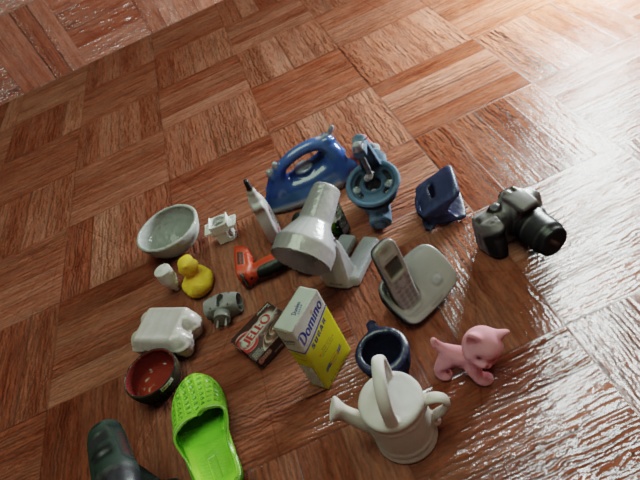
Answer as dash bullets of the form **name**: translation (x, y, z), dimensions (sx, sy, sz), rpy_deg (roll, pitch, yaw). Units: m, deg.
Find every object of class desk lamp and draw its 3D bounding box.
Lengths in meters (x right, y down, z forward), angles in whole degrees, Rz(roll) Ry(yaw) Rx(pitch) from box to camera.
- **desk lamp**: translation (0.010, 0.004, 1.137), dimensions (0.117, 0.214, 0.203), rpy_deg (6, 50, 31)

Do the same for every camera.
- **camera**: translation (0.379, -0.028, 1.074), dimensions (0.143, 0.101, 0.136), rpy_deg (-31, 41, -6)

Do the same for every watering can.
- **watering can**: translation (0.101, 0.250, 0.853), dimensions (0.173, 0.194, 0.100), rpy_deg (-28, 41, -2)

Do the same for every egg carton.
- **egg carton**: translation (-0.323, 0.196, 1.214), dimensions (0.150, 0.070, 0.107), rpy_deg (-5, 45, 22)

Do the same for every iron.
- **iron**: translation (-0.046, -0.172, 1.403), dimensions (0.258, 0.142, 0.118), rpy_deg (-30, 41, -4)

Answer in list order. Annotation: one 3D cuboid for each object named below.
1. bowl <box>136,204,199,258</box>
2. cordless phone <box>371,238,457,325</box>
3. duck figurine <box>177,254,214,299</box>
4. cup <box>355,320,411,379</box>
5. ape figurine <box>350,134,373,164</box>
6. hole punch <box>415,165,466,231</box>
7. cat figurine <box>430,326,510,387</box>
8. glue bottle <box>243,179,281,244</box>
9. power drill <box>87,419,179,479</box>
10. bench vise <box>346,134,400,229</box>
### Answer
- **bowl**: translation (-0.370, -0.009, 1.447), dimensions (0.167, 0.075, 0.167), rpy_deg (-14, 42, 13)
- **cordless phone**: translation (0.165, 0.049, 1.036), dimensions (0.148, 0.185, 0.093), rpy_deg (-44, 44, -20)
- **duck figurine**: translation (-0.293, 0.076, 1.311), dimensions (0.077, 0.086, 0.104), rpy_deg (-27, 41, -1)
- **cup**: translation (0.111, 0.201, 0.974), dimensions (0.091, 0.095, 0.117), rpy_deg (-24, 41, 2)
- **ape figurine**: translation (0.110, -0.221, 1.413), dimensions (0.076, 0.092, 0.077), rpy_deg (-40, 43, -15)
- **hole punch**: translation (0.249, -0.091, 1.210), dimensions (0.101, 0.091, 0.108), rpy_deg (-15, 42, 12)
- **cat figurine**: translation (0.239, 0.175, 0.920), dimensions (0.127, 0.118, 0.067), rpy_deg (-1, 47, 26)
- **glue bottle**: translation (-0.137, -0.073, 1.322), dimensions (0.037, 0.173, 0.078), rpy_deg (-23, 41, 3)
- **power drill**: translation (-0.280, 0.387, 0.889), dimensions (0.076, 0.209, 0.228), rpy_deg (-39, 43, -15)
- **bench vise**: translation (0.100, -0.157, 1.255), dimensions (0.121, 0.220, 0.207), rpy_deg (-23, 41, 3)
